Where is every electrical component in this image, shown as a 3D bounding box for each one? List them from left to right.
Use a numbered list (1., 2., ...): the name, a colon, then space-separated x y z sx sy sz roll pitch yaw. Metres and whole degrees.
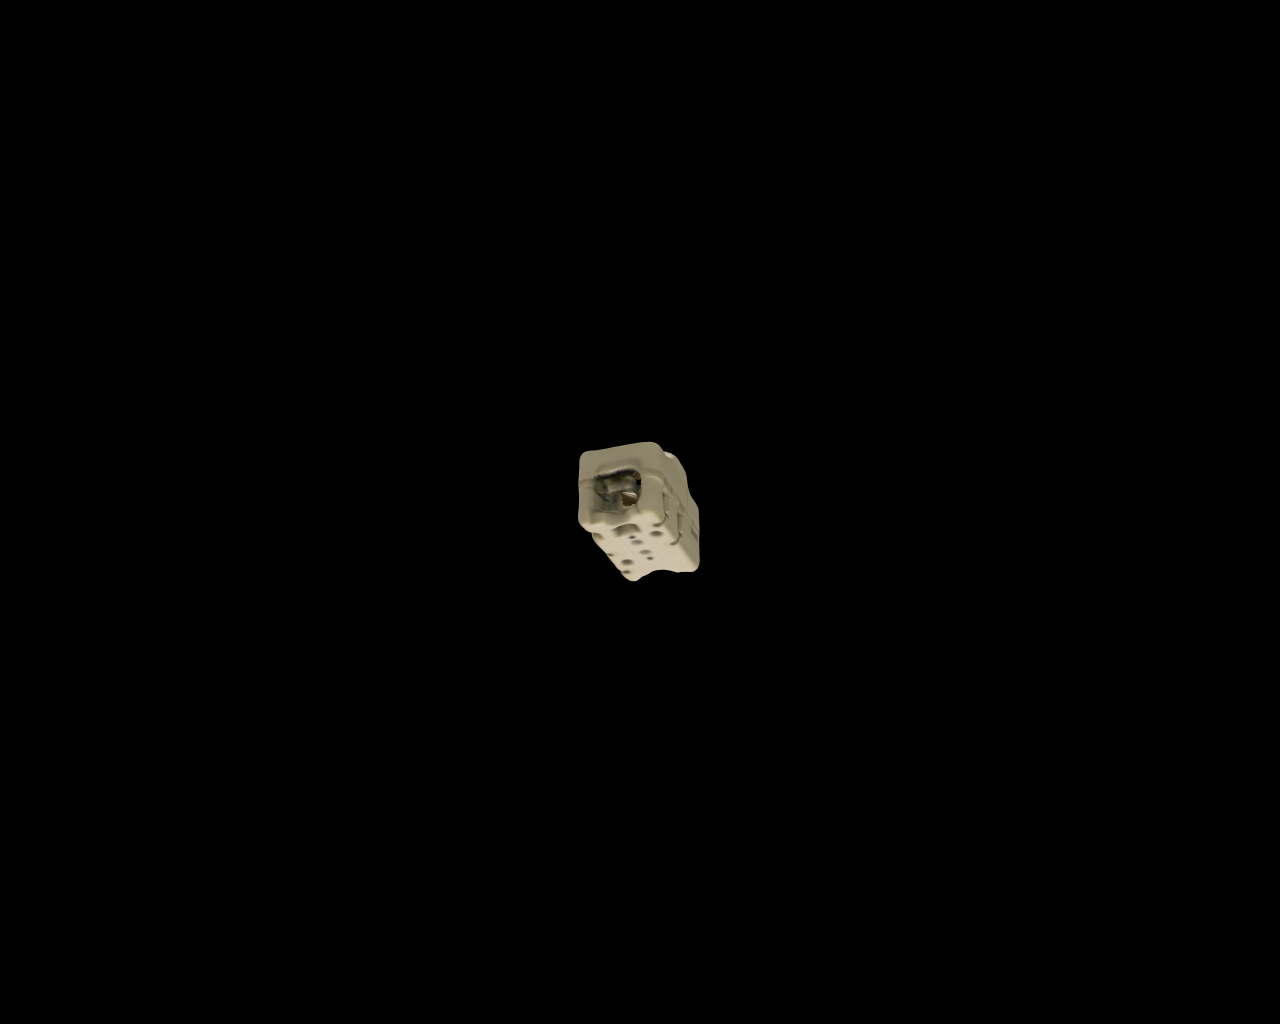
1. electrical component: 0.001 -0.003 0.650 0.050 0.056 0.089 -9 -30 17
